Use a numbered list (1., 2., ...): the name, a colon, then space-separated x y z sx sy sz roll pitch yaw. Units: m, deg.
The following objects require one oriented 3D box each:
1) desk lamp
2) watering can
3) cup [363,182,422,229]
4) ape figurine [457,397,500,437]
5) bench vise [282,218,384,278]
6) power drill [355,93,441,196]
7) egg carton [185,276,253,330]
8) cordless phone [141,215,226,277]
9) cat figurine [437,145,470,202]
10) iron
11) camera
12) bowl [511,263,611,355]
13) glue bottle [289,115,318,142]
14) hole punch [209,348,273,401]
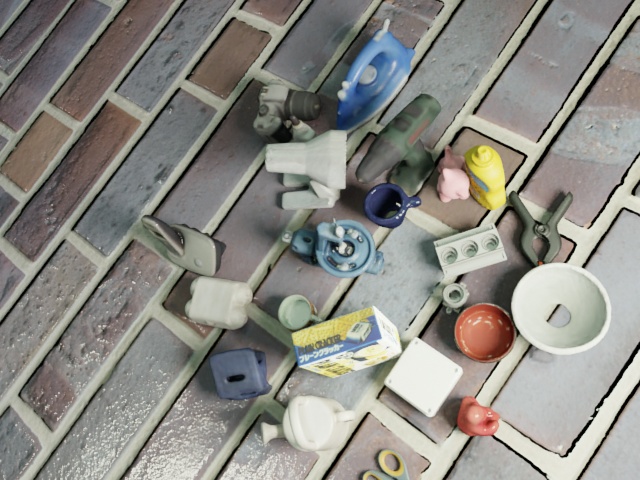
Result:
1. desk lamp: -0.017 -0.145 1.213 0.202 0.214 0.118 -4 71 17
2. watering can: -0.025 0.344 1.060 0.173 0.194 0.100 -37 65 3
3. cup: 0.157 -0.064 1.194 0.117 0.095 0.091 -7 70 16
4. ape figurine: 0.279 0.317 1.027 0.076 0.092 0.077 -27 66 8
5. bench vise: 0.010 0.016 1.146 0.207 0.220 0.121 -6 70 16
6. power drill: 0.168 -0.174 1.165 0.075 0.209 0.230 33 84 25
7. egg carton: -0.224 0.139 1.263 0.150 0.069 0.107 6 74 20
8. cordless phone: -0.306 0.006 1.271 0.147 0.185 0.094 16 78 22
9. cat figurine: 0.269 -0.131 1.168 0.067 0.118 0.128 -8 70 16
10. iron: 0.100 -0.365 1.289 0.118 0.142 0.258 33 84 25
11. camera: -0.076 -0.308 1.349 0.136 0.101 0.143 8 75 20
12. bowl: 0.436 0.130 1.049 0.167 0.075 0.167 -6 70 16
13. glue bottle: -0.031 -0.230 1.268 0.078 0.173 0.037 28 82 24
14. hole punch: -0.166 0.279 1.185 0.108 0.091 0.101 -14 68 13
